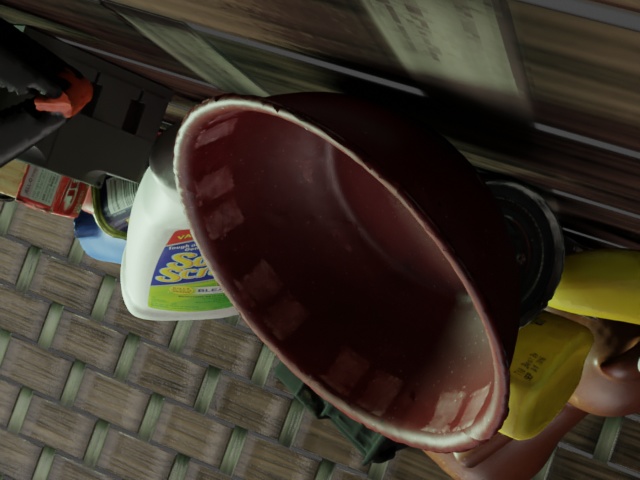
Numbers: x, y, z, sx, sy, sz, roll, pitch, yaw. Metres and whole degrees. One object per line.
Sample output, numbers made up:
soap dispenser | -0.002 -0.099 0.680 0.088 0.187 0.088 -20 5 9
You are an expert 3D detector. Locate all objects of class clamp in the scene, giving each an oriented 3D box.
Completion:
clamp | -0.211 -0.081 0.492 0.210 0.164 0.036 -1 -154 12

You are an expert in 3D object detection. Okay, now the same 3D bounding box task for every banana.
banana | 0.183 0.035 0.546 0.197 0.037 0.070 17 166 -28

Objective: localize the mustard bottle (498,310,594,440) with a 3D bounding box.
mustard bottle | 0.048 0.041 0.595 0.192 0.058 0.096 24 -153 26

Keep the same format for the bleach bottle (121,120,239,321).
bleach bottle | -0.077 -0.014 0.659 0.102 0.068 0.251 -1 161 -8

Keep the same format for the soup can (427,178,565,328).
soup can | 0.059 0.003 0.504 0.068 0.068 0.102 20 179 -21

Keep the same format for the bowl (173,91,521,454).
bowl | 0.019 0.002 0.404 0.162 0.055 0.162 35 149 25

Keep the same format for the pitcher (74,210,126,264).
pitcher | -0.125 -0.021 1.134 0.243 0.149 0.145 15 161 30

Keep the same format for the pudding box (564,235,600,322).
pudding box | 0.100 0.005 0.613 0.114 0.039 0.089 18 178 42

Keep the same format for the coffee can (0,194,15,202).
coffee can | -0.347 -0.105 1.027 0.140 0.103 0.102 19 178 19

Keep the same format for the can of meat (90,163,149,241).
can of meat | -0.104 -0.035 0.793 0.084 0.057 0.101 -20 159 30

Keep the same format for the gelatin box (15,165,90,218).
gelatin box | -0.181 -0.062 0.768 0.030 0.089 0.073 19 178 2

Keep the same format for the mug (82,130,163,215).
mug | -0.157 -0.053 0.895 0.117 0.081 0.093 18 178 40

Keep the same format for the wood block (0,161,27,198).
wood block | -0.309 -0.107 0.781 0.205 0.090 0.091 22 177 -43
